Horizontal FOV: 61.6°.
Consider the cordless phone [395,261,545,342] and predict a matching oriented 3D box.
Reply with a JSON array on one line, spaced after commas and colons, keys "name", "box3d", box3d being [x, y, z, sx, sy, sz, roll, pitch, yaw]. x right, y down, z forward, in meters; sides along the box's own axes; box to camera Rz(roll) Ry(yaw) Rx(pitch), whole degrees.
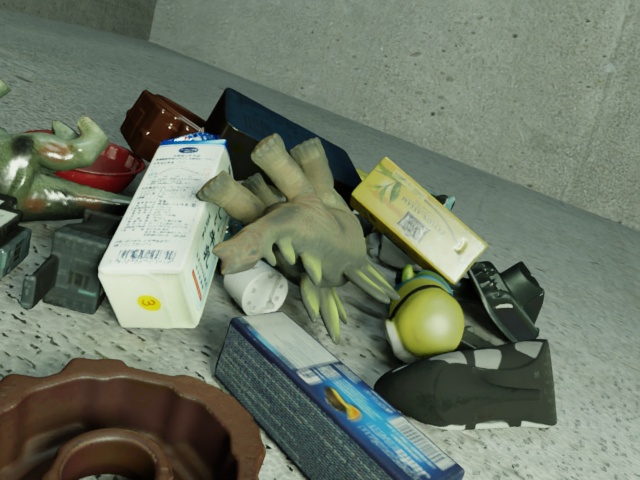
[{"name": "cordless phone", "box3d": [0.201, 0.077, 0.750, 0.184, 0.088, 0.147, 8, 20, 2]}]

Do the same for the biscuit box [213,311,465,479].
[{"name": "biscuit box", "box3d": [0.004, 0.132, 0.400, 0.059, 0.062, 0.203, -1, 27, -46]}]

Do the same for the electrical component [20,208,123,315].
[{"name": "electrical component", "box3d": [-0.213, 0.024, 0.476, 0.048, 0.074, 0.119, 15, 16, -9]}]

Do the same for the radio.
[{"name": "radio", "box3d": [-0.052, -0.116, 0.762, 0.229, 0.073, 0.131, 24, 29, -30]}]

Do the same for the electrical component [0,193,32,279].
[{"name": "electrical component", "box3d": [-0.334, -0.008, 0.472, 0.134, 0.058, 0.115, 16, 21, -9]}]

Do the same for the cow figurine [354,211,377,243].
[{"name": "cow figurine", "box3d": [0.054, -0.027, 0.881, 0.098, 0.068, 0.167, 36, 28, 29]}]

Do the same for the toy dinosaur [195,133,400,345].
[{"name": "toy dinosaur", "box3d": [-0.001, -0.002, 0.576, 0.198, 0.105, 0.471, 59, 15, 0]}]

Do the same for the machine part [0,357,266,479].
[{"name": "machine part", "box3d": [-0.115, 0.136, 0.287, 0.179, 0.056, 0.179, 16, 20, -6]}]

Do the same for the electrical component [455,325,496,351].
[{"name": "electrical component", "box3d": [0.180, 0.127, 0.642, 0.063, 0.021, 0.094, 28, 20, 25]}]

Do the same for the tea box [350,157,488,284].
[{"name": "tea box", "box3d": [0.122, -0.021, 0.696, 0.170, 0.068, 0.098, 41, -3, 6]}]

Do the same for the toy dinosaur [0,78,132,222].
[{"name": "toy dinosaur", "box3d": [-0.367, -0.091, 0.571, 0.405, 0.192, 0.131, 34, -18, 2]}]

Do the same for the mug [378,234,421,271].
[{"name": "mug", "box3d": [0.148, 0.003, 0.842, 0.107, 0.109, 0.081, 6, 23, 2]}]

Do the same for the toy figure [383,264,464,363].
[{"name": "toy figure", "box3d": [0.117, 0.077, 0.613, 0.082, 0.089, 0.180, 24, 18, 7]}]

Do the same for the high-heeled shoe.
[{"name": "high-heeled shoe", "box3d": [0.158, 0.145, 0.548, 0.145, 0.086, 0.248, -6, -12, 25]}]

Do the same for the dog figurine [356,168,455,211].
[{"name": "dog figurine", "box3d": [0.122, -0.063, 0.991, 0.219, 0.108, 0.191, 22, 16, 21]}]

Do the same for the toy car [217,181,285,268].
[{"name": "toy car", "box3d": [-0.085, -0.022, 0.683, 0.161, 0.102, 0.109, 5, 24, -30]}]

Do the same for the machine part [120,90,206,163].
[{"name": "machine part", "box3d": [-0.200, -0.145, 0.853, 0.201, 0.087, 0.201, 30, 8, -38]}]
